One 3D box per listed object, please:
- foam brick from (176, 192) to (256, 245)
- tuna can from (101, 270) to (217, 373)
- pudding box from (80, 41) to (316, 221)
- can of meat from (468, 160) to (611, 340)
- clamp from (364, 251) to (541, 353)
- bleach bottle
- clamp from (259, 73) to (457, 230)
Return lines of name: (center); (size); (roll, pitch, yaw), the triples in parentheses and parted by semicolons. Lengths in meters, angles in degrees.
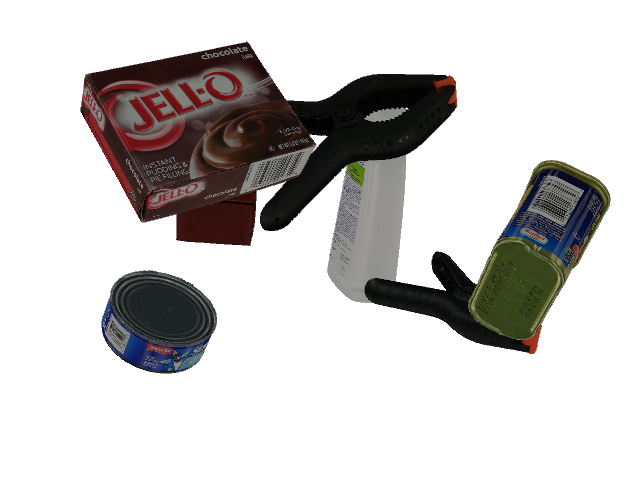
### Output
foam brick: (-0.104, -0.031, 1.083); (0.078, 0.051, 0.053); (4, 30, 1)
tuna can: (-0.127, 0.064, 0.834); (0.086, 0.034, 0.086); (18, 32, -12)
pudding box: (-0.073, -0.067, 0.635); (0.113, 0.090, 0.039); (-17, -27, -31)
can of meat: (0.150, 0.010, 0.740); (0.057, 0.083, 0.102); (28, -37, 12)
clamp: (0.142, 0.057, 1.030); (0.172, 0.039, 0.120); (23, 36, 28)
bleach bottle: (0.063, -0.061, 1.234); (0.068, 0.251, 0.103); (-1, 22, -23)
clamp: (0.020, -0.087, 0.901); (0.210, 0.164, 0.036); (-14, -42, -3)
